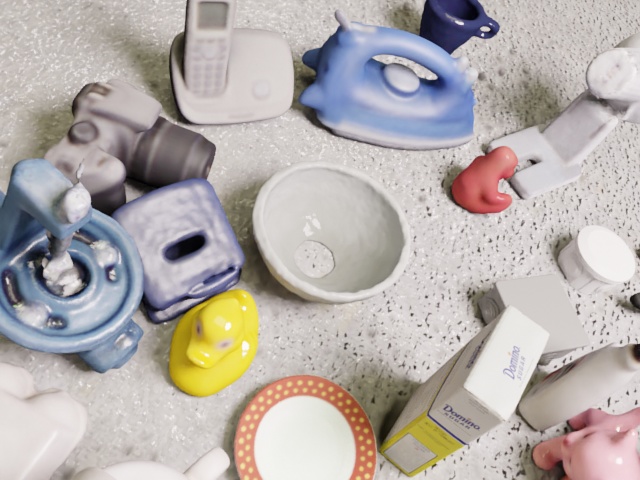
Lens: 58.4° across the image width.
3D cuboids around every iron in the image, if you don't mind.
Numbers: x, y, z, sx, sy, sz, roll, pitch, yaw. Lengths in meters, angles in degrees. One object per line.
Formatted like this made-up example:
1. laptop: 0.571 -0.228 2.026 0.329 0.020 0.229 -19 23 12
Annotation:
1. iron: 0.109 -0.203 0.727 0.259 0.141 0.118 10 56 -13

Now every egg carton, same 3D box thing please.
1. egg carton: -0.249 0.163 0.409 0.107 0.069 0.150 29 54 0

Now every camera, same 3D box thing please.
1. camera: -0.182 -0.087 0.574 0.137 0.100 0.143 20 54 -7

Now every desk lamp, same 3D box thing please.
1. desk lamp: 0.365 -0.170 0.753 0.204 0.213 0.118 -22 68 -30

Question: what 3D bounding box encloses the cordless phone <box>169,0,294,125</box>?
1. cordless phone: -0.090 -0.220 0.640 0.148 0.185 0.094 -13 63 -26

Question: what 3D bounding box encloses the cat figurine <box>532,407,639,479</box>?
1. cat figurine: 0.269 0.199 0.540 0.128 0.117 0.067 -28 71 -32

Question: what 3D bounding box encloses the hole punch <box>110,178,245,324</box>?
1. hole punch: -0.130 0.008 0.537 0.109 0.091 0.101 -28 71 -32

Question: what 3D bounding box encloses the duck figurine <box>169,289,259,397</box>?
1. duck figurine: -0.089 0.080 0.509 0.077 0.086 0.105 30 54 1

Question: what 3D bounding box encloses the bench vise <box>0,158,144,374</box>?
1. bench vise: -0.227 0.004 0.426 0.207 0.219 0.121 22 54 -5

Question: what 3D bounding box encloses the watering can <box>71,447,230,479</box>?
1. watering can: -0.123 0.198 0.354 0.101 0.194 0.173 25 54 -2

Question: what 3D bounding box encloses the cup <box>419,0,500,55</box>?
1. cup: 0.197 -0.310 0.857 0.118 0.095 0.092 19 54 -7

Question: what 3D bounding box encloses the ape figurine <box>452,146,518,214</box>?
1. ape figurine: 0.213 -0.080 0.716 0.076 0.092 0.078 8 56 -15

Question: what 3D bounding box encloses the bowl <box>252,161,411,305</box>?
1. bowl: 0.006 0.002 0.600 0.168 0.074 0.167 9 56 -14

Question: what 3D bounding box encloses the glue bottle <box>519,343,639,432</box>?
1. glue bottle: 0.264 0.130 0.549 0.078 0.173 0.037 -33 73 -33
